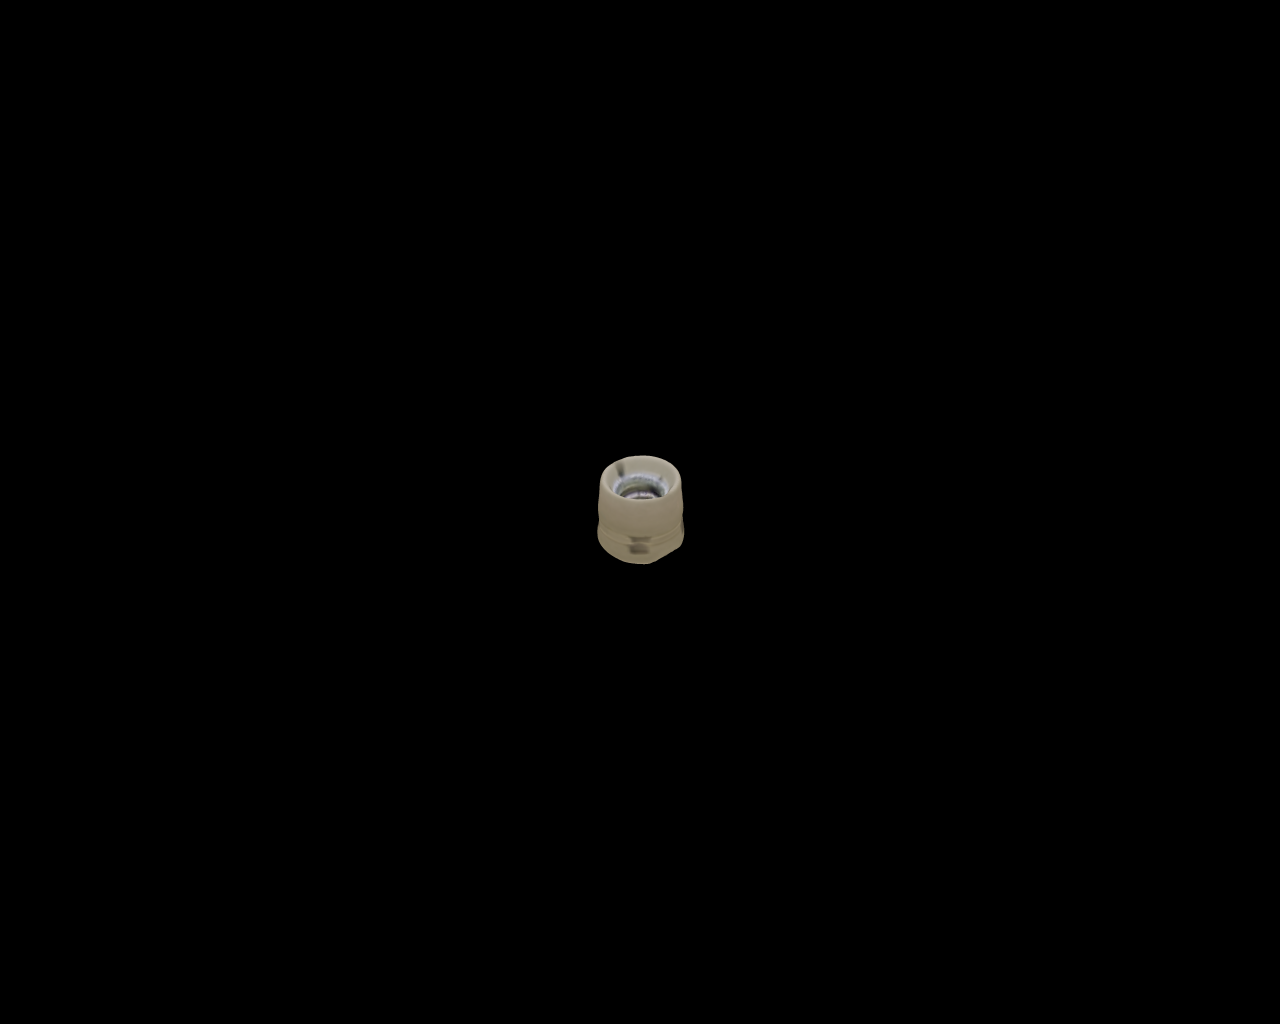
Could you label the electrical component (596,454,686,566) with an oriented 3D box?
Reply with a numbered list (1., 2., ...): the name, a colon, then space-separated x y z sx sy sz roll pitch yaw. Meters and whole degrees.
1. electrical component: 0.001 -0.003 0.650 0.055 0.047 0.055 0 38 0
